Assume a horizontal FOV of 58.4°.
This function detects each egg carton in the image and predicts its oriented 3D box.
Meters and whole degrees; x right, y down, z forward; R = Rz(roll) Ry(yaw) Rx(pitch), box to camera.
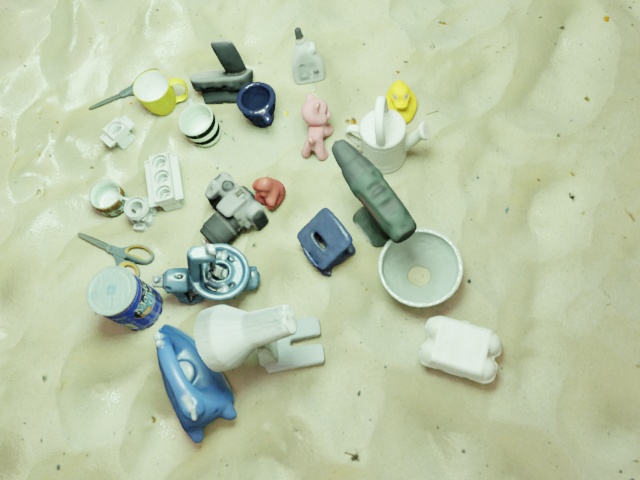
[{"bbox_3d":[0.268,0.207,1.094,0.150,0.069,0.107,14,71,13],"label":"egg carton"}]

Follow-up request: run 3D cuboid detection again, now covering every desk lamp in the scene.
[{"bbox_3d":[-0.109,0.181,1.080,0.203,0.214,0.118,-12,67,4],"label":"desk lamp"}]

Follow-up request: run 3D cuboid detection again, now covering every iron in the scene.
[{"bbox_3d":[-0.271,0.256,1.113,0.119,0.141,0.258,-34,68,-6],"label":"iron"}]

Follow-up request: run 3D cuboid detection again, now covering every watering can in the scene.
[{"bbox_3d":[0.142,-0.231,1.217,0.173,0.194,0.101,-15,67,2],"label":"watering can"}]

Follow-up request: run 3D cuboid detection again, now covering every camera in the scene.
[{"bbox_3d":[-0.207,-0.060,1.250,0.143,0.101,0.137,41,79,20],"label":"camera"}]

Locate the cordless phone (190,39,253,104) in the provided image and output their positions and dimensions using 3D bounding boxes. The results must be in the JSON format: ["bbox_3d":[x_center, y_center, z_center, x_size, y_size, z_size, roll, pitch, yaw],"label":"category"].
[{"bbox_3d":[-0.243,-0.410,1.347,0.147,0.185,0.094,-5,68,6],"label":"cordless phone"}]

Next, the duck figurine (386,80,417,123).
[{"bbox_3d":[0.183,-0.329,1.308,0.077,0.086,0.104,-4,68,7],"label":"duck figurine"}]

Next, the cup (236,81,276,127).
[{"bbox_3d":[-0.134,-0.297,1.336,0.092,0.095,0.117,-30,67,-4],"label":"cup"}]

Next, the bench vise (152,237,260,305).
[{"bbox_3d":[-0.238,0.073,1.137,0.207,0.220,0.121,-24,67,-2],"label":"bench vise"}]

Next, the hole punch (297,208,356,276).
[{"bbox_3d":[0.011,0.004,1.199,0.101,0.091,0.108,-36,68,-6],"label":"hole punch"}]

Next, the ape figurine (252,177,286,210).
[{"bbox_3d":[-0.117,-0.111,1.262,0.076,0.092,0.077,-18,67,1],"label":"ape figurine"}]

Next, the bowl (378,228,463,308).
[{"bbox_3d":[0.202,0.064,1.157,0.167,0.075,0.167,-3,68,7],"label":"bowl"}]

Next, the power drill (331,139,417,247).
[{"bbox_3d":[0.105,-0.075,1.153,0.075,0.209,0.229,-36,68,-6],"label":"power drill"}]

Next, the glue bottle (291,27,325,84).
[{"bbox_3d":[-0.036,-0.432,1.333,0.078,0.173,0.037,-8,68,5],"label":"glue bottle"}]

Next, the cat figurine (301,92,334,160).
[{"bbox_3d":[-0.011,-0.262,1.292,0.067,0.118,0.128,6,70,11],"label":"cat figurine"}]
